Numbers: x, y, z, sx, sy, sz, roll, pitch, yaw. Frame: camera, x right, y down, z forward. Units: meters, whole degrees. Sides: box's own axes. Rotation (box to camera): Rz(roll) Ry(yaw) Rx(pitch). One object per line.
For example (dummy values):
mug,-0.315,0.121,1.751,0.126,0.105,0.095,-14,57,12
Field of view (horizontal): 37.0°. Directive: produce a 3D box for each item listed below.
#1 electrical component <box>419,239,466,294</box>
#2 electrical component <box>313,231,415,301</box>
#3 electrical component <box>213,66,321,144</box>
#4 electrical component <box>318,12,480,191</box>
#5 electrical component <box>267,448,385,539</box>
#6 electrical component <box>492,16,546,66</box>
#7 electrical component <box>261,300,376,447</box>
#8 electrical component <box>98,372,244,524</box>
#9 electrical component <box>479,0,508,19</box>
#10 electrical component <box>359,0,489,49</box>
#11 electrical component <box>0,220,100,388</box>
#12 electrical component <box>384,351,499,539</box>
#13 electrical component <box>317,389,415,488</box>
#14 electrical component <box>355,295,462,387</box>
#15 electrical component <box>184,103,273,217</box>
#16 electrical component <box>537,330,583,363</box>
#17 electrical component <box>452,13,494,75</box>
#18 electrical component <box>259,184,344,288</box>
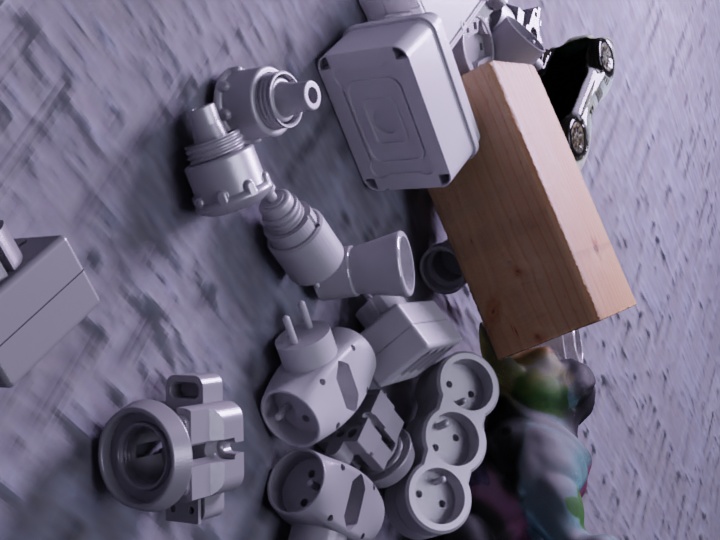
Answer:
electrical component,0.074,-0.006,0.859,0.046,0.040,0.040,-36,118,-58
electrical component,0.000,0.000,0.719,0.044,0.065,0.044,-8,90,-75
electrical component,-0.053,-0.101,0.647,0.048,0.062,0.048,5,84,-57
electrical component,0.030,-0.119,0.762,0.057,0.078,0.113,-52,130,-41
electrical component,-0.025,0.165,0.691,0.077,0.043,0.079,43,54,-47
electrical component,0.111,-0.167,0.898,0.043,0.081,0.043,35,26,-19
electrical component,-0.031,0.059,0.688,0.077,0.043,0.079,-46,125,-48
electrical component,-0.100,0.096,0.569,0.057,0.058,0.078,1,88,-60
electrical component,0.085,-0.236,0.874,0.048,0.066,0.055,-48,116,-6
electrical component,0.043,-0.199,0.808,0.096,0.061,0.061,-56,133,-32
electrical component,-0.167,0.003,0.479,0.065,0.047,0.076,-52,130,-45
electrical component,0.054,0.132,0.799,0.052,0.074,0.138,25,62,-13
electrical component,0.006,0.117,0.742,0.055,0.048,0.066,53,46,-31
electrical component,0.022,0.036,0.764,0.075,0.047,0.083,53,17,13
electrical component,-0.081,-0.064,0.620,0.048,0.048,0.062,-37,111,-52
electrical component,0.172,0.074,1.003,0.099,0.064,0.099,-9,90,-70
electrical component,0.074,-0.175,0.861,0.055,0.047,0.055,6,83,-57
electrical component,-0.041,-0.025,0.680,0.078,0.040,0.040,56,44,-39
